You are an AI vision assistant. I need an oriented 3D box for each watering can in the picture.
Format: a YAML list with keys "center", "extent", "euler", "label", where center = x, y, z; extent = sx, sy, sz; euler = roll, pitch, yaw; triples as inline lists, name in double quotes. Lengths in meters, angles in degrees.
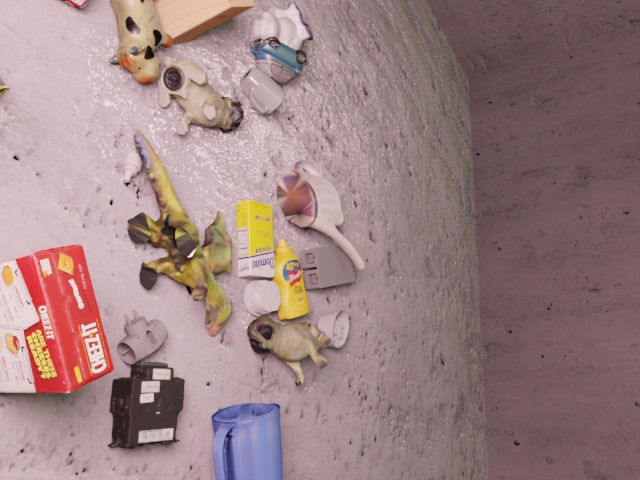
- center: [0.004, -0.070, 1.381]
  extent: [0.225, 0.103, 0.351]
  euler: [-2, 62, -58]
  label: "watering can"

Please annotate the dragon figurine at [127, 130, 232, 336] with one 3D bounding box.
- center: [-0.251, -0.007, 1.022]
  extent: [0.243, 0.122, 0.410]
  euler: [-10, 89, -76]
  label: "dragon figurine"

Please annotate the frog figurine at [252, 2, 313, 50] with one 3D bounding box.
- center: [-0.120, -0.580, 1.439]
  extent: [0.161, 0.124, 0.135]
  euler: [-28, 116, -21]
  label: "frog figurine"
